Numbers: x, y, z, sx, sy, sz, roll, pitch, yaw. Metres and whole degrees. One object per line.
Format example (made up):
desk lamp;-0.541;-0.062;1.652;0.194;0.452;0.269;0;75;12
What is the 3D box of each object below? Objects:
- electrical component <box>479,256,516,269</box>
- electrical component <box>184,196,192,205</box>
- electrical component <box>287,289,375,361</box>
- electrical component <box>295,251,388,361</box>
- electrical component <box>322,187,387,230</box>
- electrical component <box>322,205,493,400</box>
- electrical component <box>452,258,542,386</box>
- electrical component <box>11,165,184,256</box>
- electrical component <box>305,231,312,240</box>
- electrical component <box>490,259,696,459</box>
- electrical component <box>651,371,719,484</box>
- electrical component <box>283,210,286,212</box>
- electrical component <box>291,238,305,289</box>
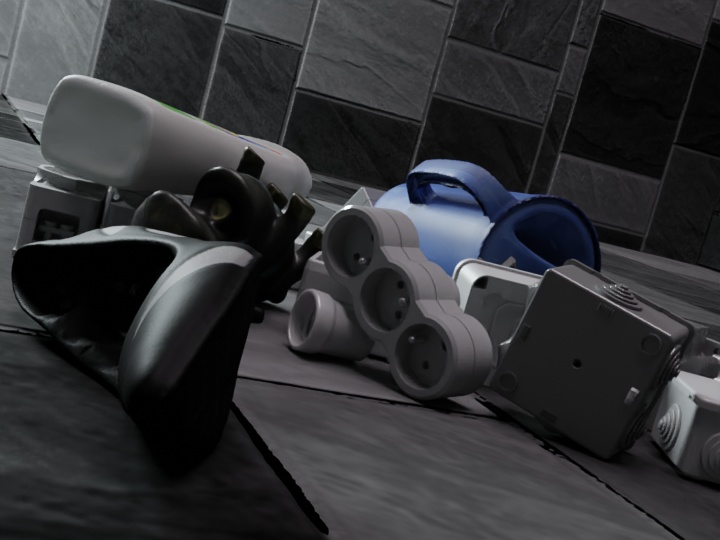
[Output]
electrical component;0.096;0.033;0.817;0.064;0.081;0.042;46;-6;17
electrical component;-0.167;-0.056;0.998;0.054;0.059;0.095;18;8;22
electrical component;-0.017;0.037;0.687;0.046;0.040;0.040;17;6;-28
electrical component;0.006;0.023;0.747;0.096;0.061;0.061;16;7;3
electrical component;0.007;-0.032;1.152;0.047;0.083;0.075;8;48;-44
electrical component;0.038;0.019;0.681;0.074;0.052;0.138;2;48;-50
electrical component;0.115;0.043;0.755;0.113;0.078;0.057;14;10;-11
electrical component;-0.195;-0.042;0.833;0.105;0.060;0.186;14;7;-11
electrical component;0.000;0.000;0.976;0.100;0.048;0.100;9;8;-33
electrical component;0.135;0.052;0.637;0.100;0.099;0.048;31;17;23
electrical component;0.233;0.102;0.659;0.100;0.048;0.099;15;7;0
electrical component;-0.095;-0.035;1.035;0.066;0.047;0.077;12;8;-25
electrical component;-0.059;-0.009;0.936;0.040;0.040;0.078;13;7;-15
